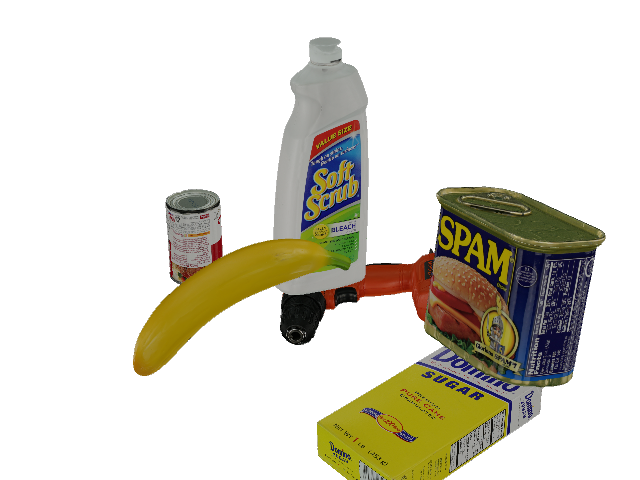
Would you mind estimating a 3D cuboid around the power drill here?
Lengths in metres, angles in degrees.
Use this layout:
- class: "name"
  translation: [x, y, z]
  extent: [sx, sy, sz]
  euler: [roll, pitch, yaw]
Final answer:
- class: "power drill"
  translation: [0.049, 0.063, 1.233]
  extent: [0.188, 0.057, 0.184]
  euler: [0, 28, 6]

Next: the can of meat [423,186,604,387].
- class: "can of meat"
  translation: [0.102, 0.024, 0.591]
  extent: [0.057, 0.084, 0.102]
  euler: [-3, 20, -27]

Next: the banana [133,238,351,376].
- class: "banana"
  translation: [-0.075, 0.046, 0.831]
  extent: [0.198, 0.069, 0.037]
  euler: [-27, 35, 10]

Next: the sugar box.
- class: "sugar box"
  translation: [0.092, 0.147, 0.887]
  extent: [0.175, 0.048, 0.093]
  euler: [-29, 41, -31]

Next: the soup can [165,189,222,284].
- class: "soup can"
  translation: [-0.155, -0.004, 1.313]
  extent: [0.068, 0.102, 0.068]
  euler: [0, 26, 0]

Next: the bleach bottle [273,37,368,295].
- class: "bleach bottle"
  translation: [-0.003, -0.074, 1.056]
  extent: [0.102, 0.251, 0.068]
  euler: [-10, 28, -19]
